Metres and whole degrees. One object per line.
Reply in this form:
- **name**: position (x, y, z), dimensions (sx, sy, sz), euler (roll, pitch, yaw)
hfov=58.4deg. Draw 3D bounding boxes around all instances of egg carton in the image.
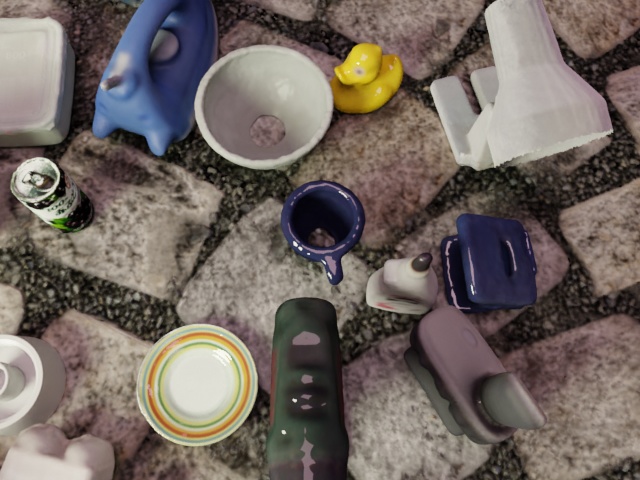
- **egg carton**: position (-0.272, 0.266, 0.572), dimensions (0.107, 0.069, 0.150), euler (13, 72, 3)

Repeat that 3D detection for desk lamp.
- **desk lamp**: position (0.215, -0.158, 0.648), dimensions (0.118, 0.213, 0.203), euler (-15, 72, -6)

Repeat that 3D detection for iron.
- **iron**: position (-0.196, -0.243, 0.705), dimensions (0.118, 0.141, 0.258), euler (16, 72, 4)

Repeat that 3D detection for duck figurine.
- **duck figurine**: position (0.060, -0.217, 0.732), dimensions (0.104, 0.086, 0.077), euler (-26, 74, -9)

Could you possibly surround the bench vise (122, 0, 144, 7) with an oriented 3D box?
- **bench vise**: position (-0.203, -0.390, 0.713), dimensions (0.207, 0.220, 0.121), euler (-29, 74, -10)

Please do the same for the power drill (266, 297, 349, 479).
- **power drill**: position (-0.010, 0.177, 0.534), dimensions (0.075, 0.208, 0.229), euler (-2, 72, -2)

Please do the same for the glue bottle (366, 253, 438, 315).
- **glue bottle**: position (0.093, 0.042, 0.600), dimensions (0.078, 0.173, 0.037), euler (5, 71, 1)

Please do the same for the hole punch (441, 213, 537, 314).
- **hole punch**: position (0.197, 0.024, 0.652), dimensions (0.101, 0.091, 0.108), euler (-4, 72, -3)

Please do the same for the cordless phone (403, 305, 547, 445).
- **cordless phone**: position (0.158, 0.127, 0.567), dimensions (0.094, 0.185, 0.147), euler (-33, 75, -11)

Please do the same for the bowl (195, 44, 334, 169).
- **bowl**: position (-0.066, -0.154, 0.714), dimensions (0.167, 0.075, 0.167), euler (0, 72, -1)

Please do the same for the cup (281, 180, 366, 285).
- **cup**: position (0.006, 0.002, 0.653), dimensions (0.091, 0.095, 0.117), euler (-12, 72, -5)
